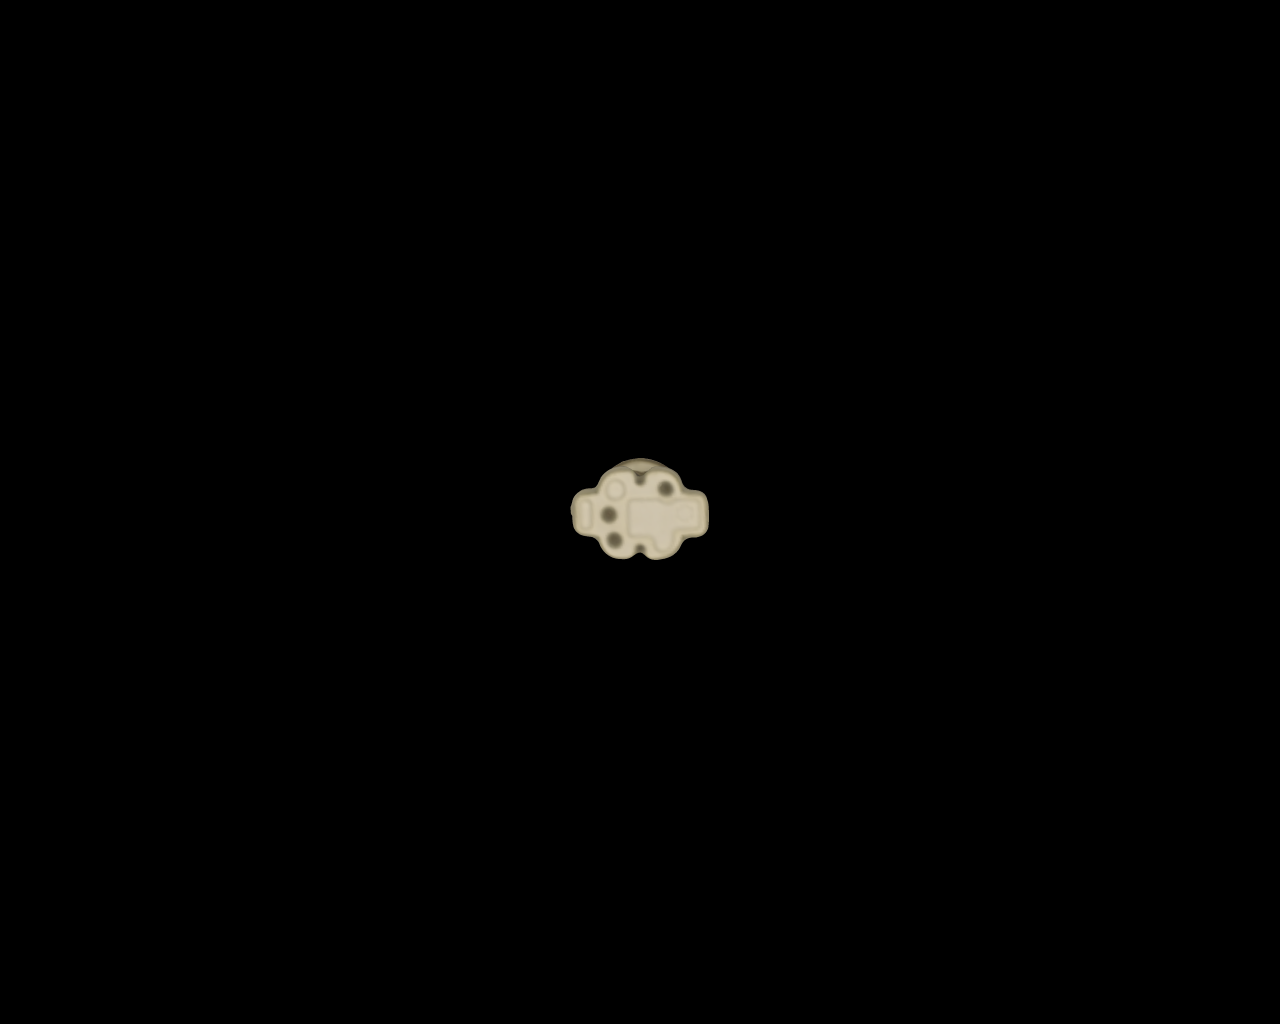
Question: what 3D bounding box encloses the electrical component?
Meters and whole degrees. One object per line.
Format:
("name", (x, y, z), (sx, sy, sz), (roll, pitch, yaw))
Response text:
("electrical component", (0.001, -0.003, 0.650), (0.078, 0.058, 0.057), (0, 9, 0))
